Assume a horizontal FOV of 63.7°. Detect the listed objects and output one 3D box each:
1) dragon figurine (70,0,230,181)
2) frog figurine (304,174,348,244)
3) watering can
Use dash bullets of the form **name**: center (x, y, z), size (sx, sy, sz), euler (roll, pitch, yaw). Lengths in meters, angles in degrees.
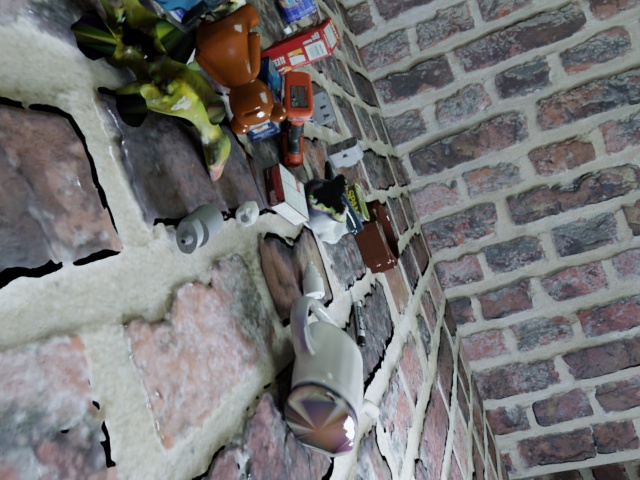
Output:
- **dragon figurine**: center (-0.224, -0.262, 0.704), size (0.246, 0.122, 0.404), euler (-110, 177, -70)
- **frog figurine**: center (0.003, -0.058, 1.148), size (0.156, 0.123, 0.140), euler (114, -39, -60)
- **watering can**: center (0.032, 0.254, 0.858), size (0.342, 0.103, 0.229), euler (62, 21, -27)
